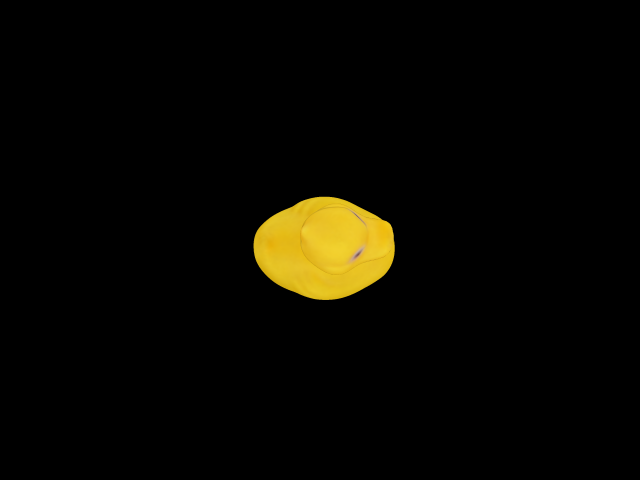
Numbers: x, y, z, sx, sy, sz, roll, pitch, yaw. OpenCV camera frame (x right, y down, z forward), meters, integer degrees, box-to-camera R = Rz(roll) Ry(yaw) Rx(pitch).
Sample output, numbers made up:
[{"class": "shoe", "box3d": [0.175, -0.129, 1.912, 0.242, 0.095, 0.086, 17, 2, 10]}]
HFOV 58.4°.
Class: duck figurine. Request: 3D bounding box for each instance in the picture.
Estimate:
[{"class": "duck figurine", "box3d": [0.004, 0.001, 0.400, 0.104, 0.086, 0.077, 0, 81, 0]}]
